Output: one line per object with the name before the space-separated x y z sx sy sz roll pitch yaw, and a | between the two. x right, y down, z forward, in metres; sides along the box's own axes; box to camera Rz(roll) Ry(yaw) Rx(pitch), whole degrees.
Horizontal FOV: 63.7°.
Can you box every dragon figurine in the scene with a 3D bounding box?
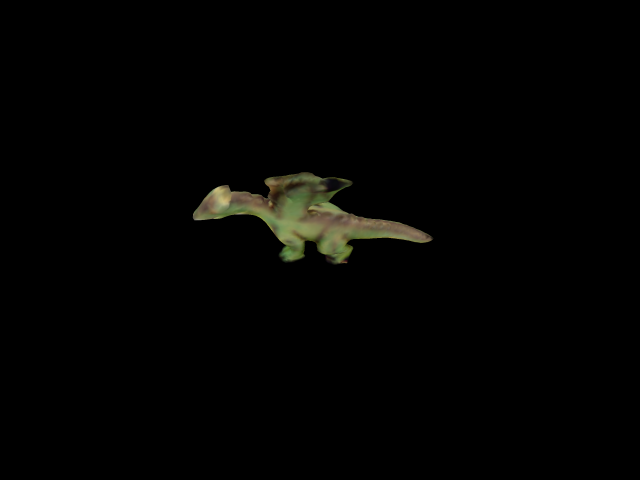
dragon figurine | 0.003 -0.043 0.850 0.410 0.124 0.239 0 -15 0
